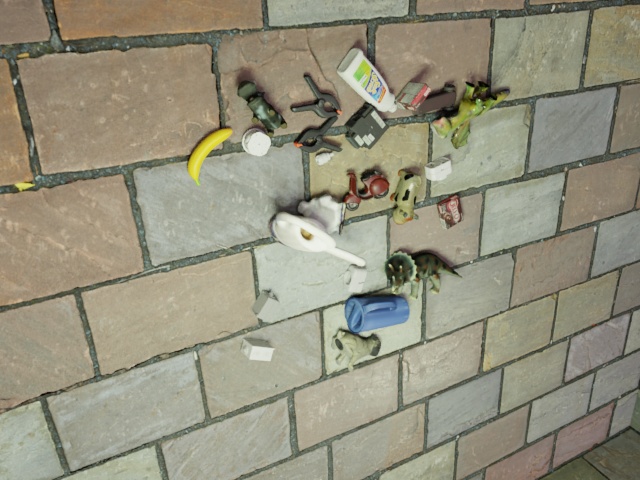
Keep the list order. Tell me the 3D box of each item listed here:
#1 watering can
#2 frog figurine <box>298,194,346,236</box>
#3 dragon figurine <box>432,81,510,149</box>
[{"bbox_3d":[-0.024,-0.001,1.682,0.343,0.225,0.105,34,75,-34],"label":"watering can"},{"bbox_3d":[0.005,-0.088,1.751,0.159,0.125,0.134,10,119,7],"label":"frog figurine"},{"bbox_3d":[0.555,-0.449,1.897,0.413,0.124,0.237,-13,139,-42],"label":"dragon figurine"}]
